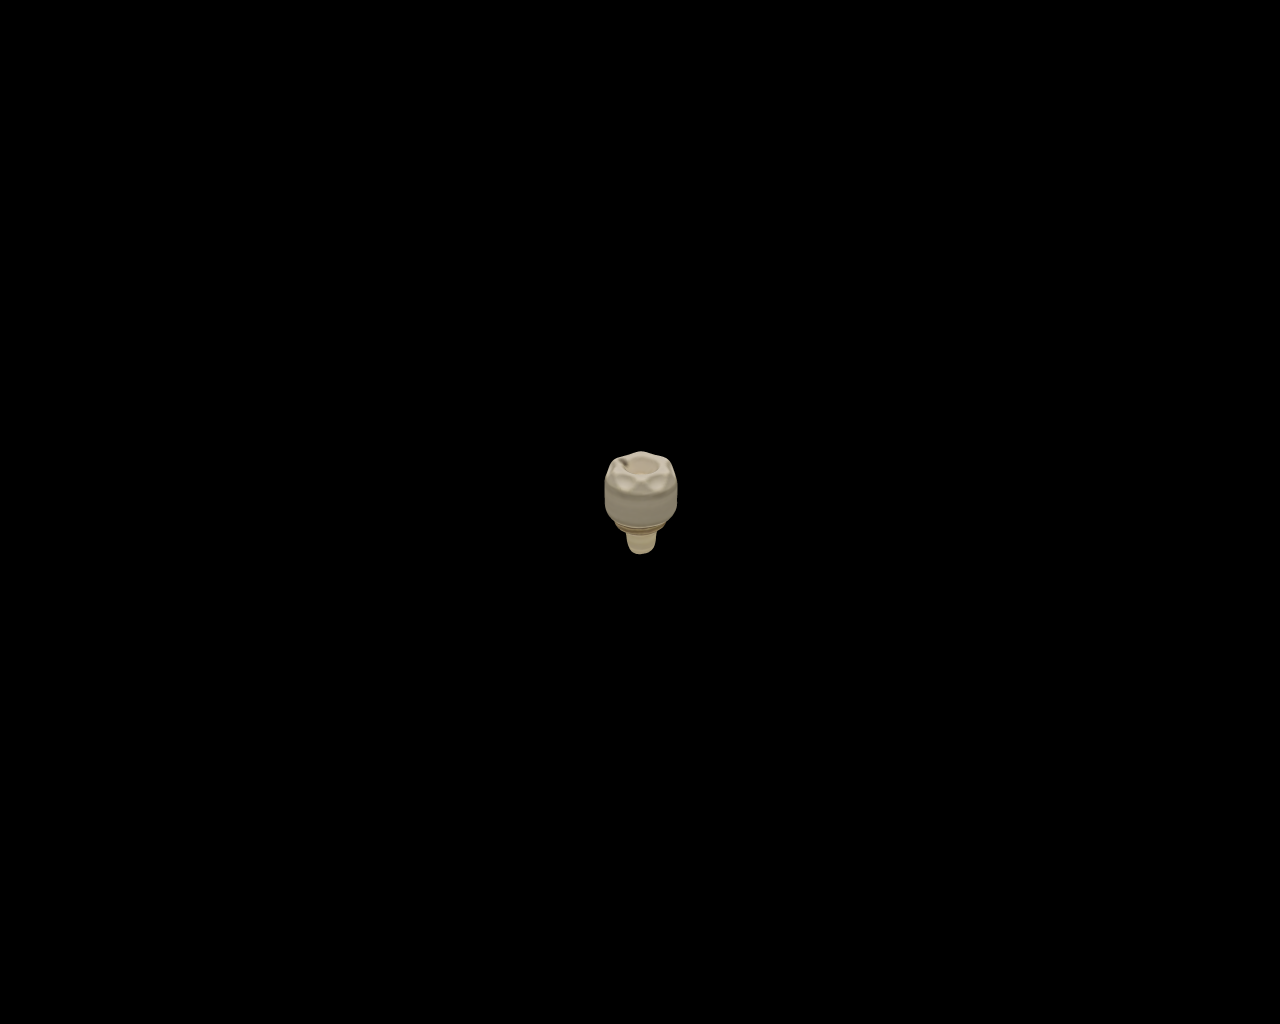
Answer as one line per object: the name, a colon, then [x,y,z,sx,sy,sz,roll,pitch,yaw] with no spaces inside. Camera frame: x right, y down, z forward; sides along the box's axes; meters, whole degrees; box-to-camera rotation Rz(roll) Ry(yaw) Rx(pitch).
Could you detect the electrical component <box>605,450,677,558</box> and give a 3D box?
electrical component: [0.001,-0.003,0.650,0.043,0.062,0.043,0,31,0]
